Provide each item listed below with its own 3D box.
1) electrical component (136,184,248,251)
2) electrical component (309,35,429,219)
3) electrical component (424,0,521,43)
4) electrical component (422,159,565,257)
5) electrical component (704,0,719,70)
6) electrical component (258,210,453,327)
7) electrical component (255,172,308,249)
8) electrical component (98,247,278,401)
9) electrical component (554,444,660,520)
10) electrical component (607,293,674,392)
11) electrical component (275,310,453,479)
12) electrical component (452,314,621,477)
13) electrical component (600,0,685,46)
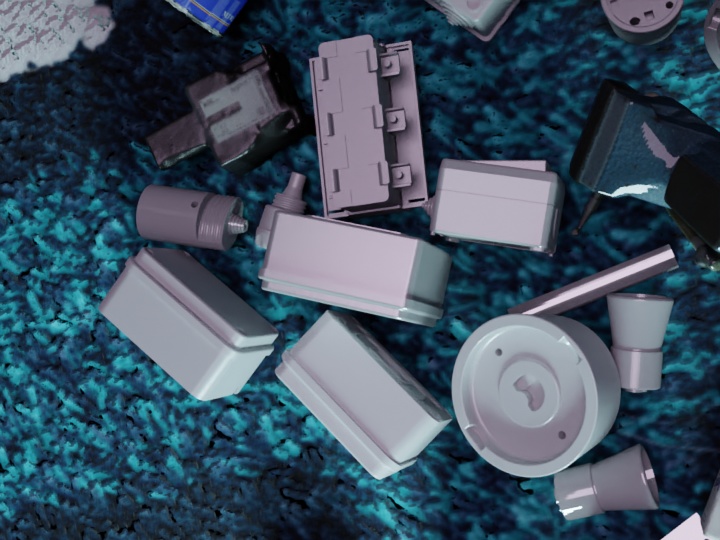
[{"bbox_3d":[-0.125,-0.039,0.822,0.081,0.043,0.043,9,90,16],"label":"electrical component"},{"bbox_3d":[0.003,-0.103,0.778,0.079,0.063,0.121,-7,85,16],"label":"electrical component"},{"bbox_3d":[0.080,-0.227,0.770,0.100,0.048,0.099,39,98,15],"label":"electrical component"},{"bbox_3d":[0.091,-0.048,0.750,0.096,0.062,0.061,9,90,16],"label":"electrical component"},{"bbox_3d":[0.281,-0.163,0.680,0.108,0.108,0.060,22,65,16],"label":"electrical component"},{"bbox_3d":[0.000,0.000,0.751,0.109,0.109,0.056,12,88,16],"label":"electrical component"},{"bbox_3d":[-0.055,-0.043,0.807,0.035,0.035,0.061,18,90,16],"label":"electrical component"},{"bbox_3d":[-0.126,0.038,0.801,0.113,0.078,0.057,39,100,14],"label":"electrical component"},{"bbox_3d":[0.165,0.147,0.730,0.065,0.044,0.044,-18,82,19],"label":"electrical component"},{"bbox_3d":[0.188,0.050,0.729,0.044,0.044,0.065,4,93,16],"label":"electrical component"},{"bbox_3d":[0.003,0.088,0.761,0.113,0.078,0.057,45,96,14],"label":"electrical component"},{"bbox_3d":[0.124,0.081,0.730,0.108,0.060,0.108,3,95,37],"label":"electrical component"},{"bbox_3d":[0.194,-0.183,0.735,0.055,0.047,0.055,-1,87,16],"label":"electrical component"}]
